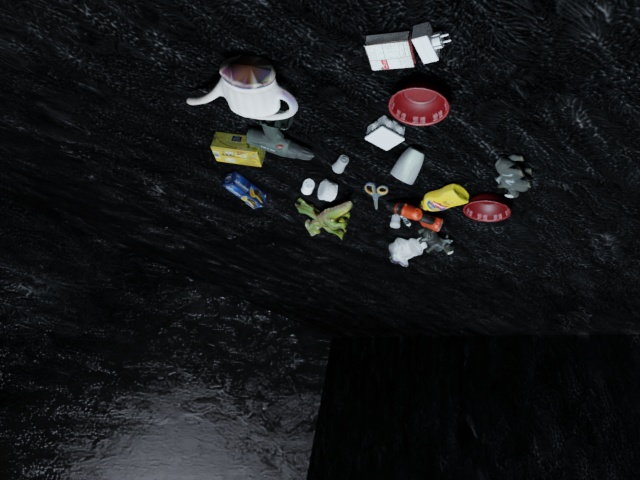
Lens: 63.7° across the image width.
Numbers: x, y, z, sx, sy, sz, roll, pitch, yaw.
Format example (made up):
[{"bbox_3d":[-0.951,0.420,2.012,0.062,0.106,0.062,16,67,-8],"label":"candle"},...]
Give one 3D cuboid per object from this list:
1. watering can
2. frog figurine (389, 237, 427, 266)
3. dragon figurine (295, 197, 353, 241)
[{"bbox_3d":[-0.234,-0.422,1.460,0.348,0.106,0.220,9,156,5],"label":"watering can"},{"bbox_3d":[0.387,0.030,2.274,0.136,0.125,0.157,32,115,-21],"label":"frog figurine"},{"bbox_3d":[0.006,-0.106,2.113,0.243,0.124,0.402,19,156,5],"label":"dragon figurine"}]
